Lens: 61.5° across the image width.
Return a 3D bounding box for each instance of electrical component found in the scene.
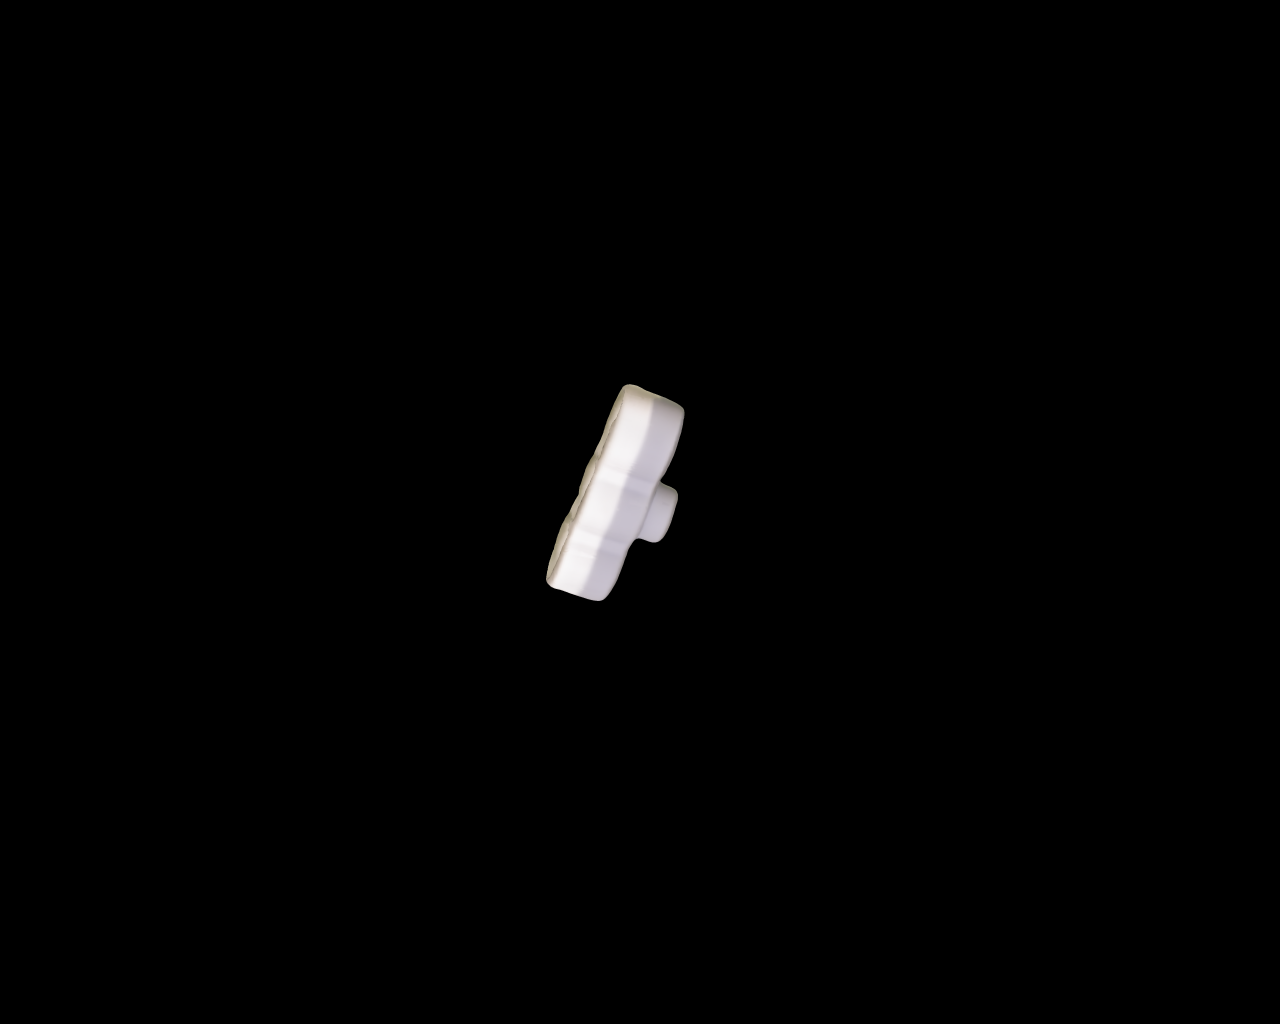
[{"bbox_3d":[0.001,-0.003,0.650,0.074,0.138,0.052,20,24,-9],"label":"electrical component"}]
